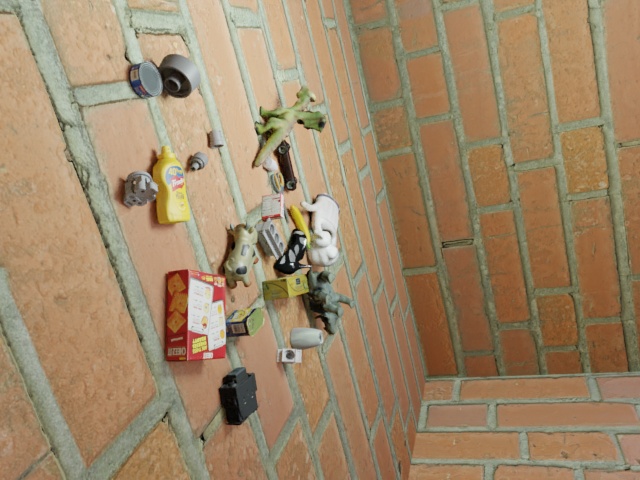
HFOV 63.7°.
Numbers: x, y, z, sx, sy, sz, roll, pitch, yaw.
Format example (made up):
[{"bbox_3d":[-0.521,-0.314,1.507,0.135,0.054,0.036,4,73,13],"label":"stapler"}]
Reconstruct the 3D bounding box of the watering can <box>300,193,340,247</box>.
[{"bbox_3d":[0.007,-0.110,2.177,0.340,0.103,0.230,60,28,-44],"label":"watering can"}]

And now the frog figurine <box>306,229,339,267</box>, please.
[{"bbox_3d":[0.009,0.034,2.071,0.124,0.138,0.156,-55,162,-22],"label":"frog figurine"}]

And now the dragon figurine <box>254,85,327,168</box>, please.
[{"bbox_3d":[-0.096,-0.414,1.856,0.119,0.242,0.420,65,23,-49],"label":"dragon figurine"}]
